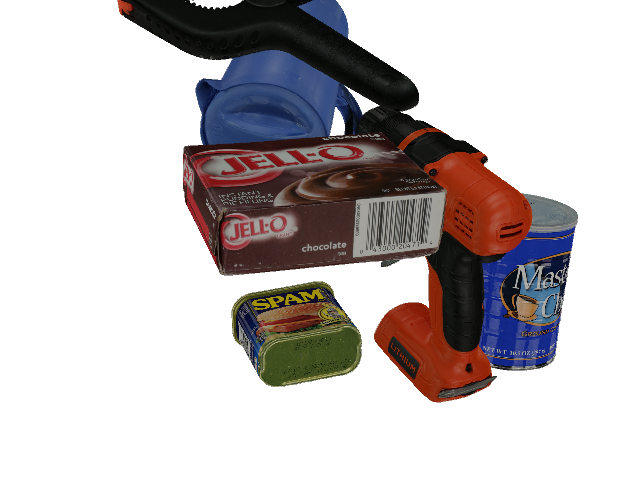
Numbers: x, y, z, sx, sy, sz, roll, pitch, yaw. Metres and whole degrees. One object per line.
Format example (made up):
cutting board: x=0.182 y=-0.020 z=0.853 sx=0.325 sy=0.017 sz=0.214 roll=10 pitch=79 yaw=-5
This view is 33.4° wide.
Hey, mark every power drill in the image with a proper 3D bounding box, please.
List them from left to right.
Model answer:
power drill: x=0.078 y=0.009 z=0.785 sx=0.057 sy=0.188 sz=0.185 roll=-14 pitch=34 yaw=-22

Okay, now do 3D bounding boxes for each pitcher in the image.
pitcher: x=-0.030 y=-0.170 z=1.159 sx=0.145 sy=0.149 sz=0.242 roll=-4 pitch=39 yaw=16

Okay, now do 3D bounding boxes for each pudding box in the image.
pudding box: x=-0.006 y=-0.021 z=0.532 sx=0.113 sy=0.039 sz=0.090 roll=-4 pitch=26 yaw=-17

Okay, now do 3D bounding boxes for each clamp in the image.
clamp: x=-0.029 y=-0.146 z=0.692 sx=0.210 sy=0.164 sz=0.036 roll=-1 pitch=-37 yaw=-1

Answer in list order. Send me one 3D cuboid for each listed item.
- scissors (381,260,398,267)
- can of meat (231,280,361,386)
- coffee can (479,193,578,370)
scissors: x=0.103 y=-0.011 z=1.231 sx=0.096 sy=0.016 sz=0.201 roll=37 pitch=31 yaw=32
can of meat: x=-0.021 y=0.086 z=0.976 sx=0.102 sy=0.057 sz=0.084 roll=-9 pitch=28 yaw=-17
coffee can: x=0.177 y=0.036 z=0.993 sx=0.103 sy=0.140 sz=0.103 roll=4 pitch=19 yaw=-2
